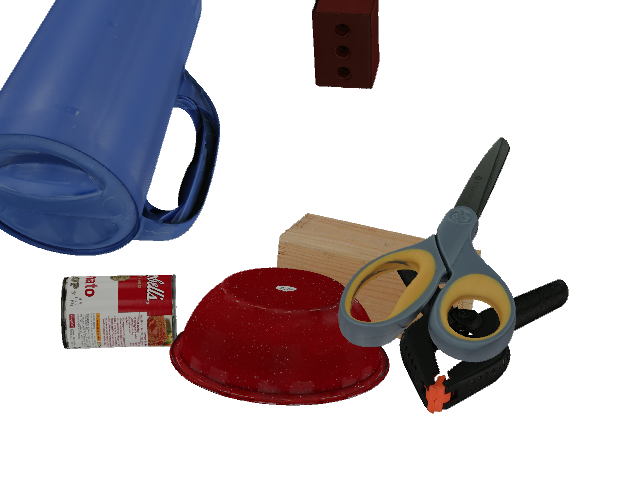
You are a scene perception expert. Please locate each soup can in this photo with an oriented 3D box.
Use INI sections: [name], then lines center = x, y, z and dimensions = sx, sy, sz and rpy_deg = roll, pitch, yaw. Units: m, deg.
[soup can]
center = -0.184, 0.066, 0.982
dimensions = 0.102, 0.068, 0.068
rpy_deg = -1, 0, -7

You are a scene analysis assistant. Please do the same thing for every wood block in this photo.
[wood block]
center = 0.062, 0.044, 1.183
dimensions = 0.206, 0.091, 0.090
rpy_deg = 13, 24, 18

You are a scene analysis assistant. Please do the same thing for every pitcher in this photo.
[pitcher]
center = -0.161, -0.114, 0.823
dimensions = 0.145, 0.242, 0.149
rpy_deg = -6, -41, 24

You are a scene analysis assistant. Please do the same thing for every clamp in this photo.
[clamp]
center = 0.117, 0.075, 0.953
dimensions = 0.165, 0.036, 0.209
rpy_deg = 14, 34, 21

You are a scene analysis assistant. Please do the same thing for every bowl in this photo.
[bowl]
center = -0.027, 0.060, 0.773
dimensions = 0.162, 0.055, 0.162
rpy_deg = 4, 17, -1

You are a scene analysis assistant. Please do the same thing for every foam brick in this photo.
[foam brick]
center = 0.023, -0.179, 0.935
dimensions = 0.053, 0.078, 0.051
rpy_deg = 4, 44, 9

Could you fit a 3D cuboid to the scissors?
[scissors]
center = 0.088, 0.003, 0.576
dimensions = 0.096, 0.016, 0.201
rpy_deg = 25, 45, 30
